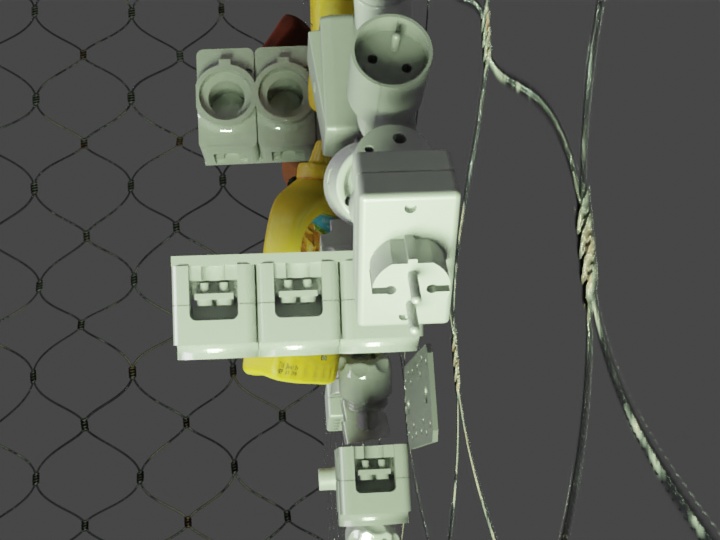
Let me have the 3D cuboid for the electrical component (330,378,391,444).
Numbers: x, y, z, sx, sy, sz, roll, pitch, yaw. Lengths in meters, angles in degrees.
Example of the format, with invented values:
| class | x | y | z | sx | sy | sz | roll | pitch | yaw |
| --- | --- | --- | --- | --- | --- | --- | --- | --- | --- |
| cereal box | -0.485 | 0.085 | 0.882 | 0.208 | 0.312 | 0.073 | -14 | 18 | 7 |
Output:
| class | x | y | z | sx | sy | sz | roll | pitch | yaw |
| --- | --- | --- | --- | --- | --- | --- | --- | --- | --- |
| electrical component | 0.001 | 0.117 | 0.915 | 0.066 | 0.048 | 0.055 | 112 | 148 | -80 |

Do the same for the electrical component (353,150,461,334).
| class | x | y | z | sx | sy | sz | roll | pitch | yaw |
| --- | --- | --- | --- | --- | --- | --- | --- | --- | --- |
| electrical component | 0.023 | -0.003 | 0.518 | 0.075 | 0.047 | 0.083 | -96 | 6 | -49 |

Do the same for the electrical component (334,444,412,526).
| class | x | y | z | sx | sy | sz | roll | pitch | yaw |
| --- | --- | --- | --- | --- | --- | --- | --- | --- | --- |
| electrical component | 0.008 | 0.159 | 0.793 | 0.089 | 0.050 | 0.055 | 108 | 159 | -78 |

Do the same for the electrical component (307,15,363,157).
| class | x | y | z | sx | sy | sz | roll | pitch | yaw |
| --- | --- | --- | --- | --- | --- | --- | --- | --- | --- |
| electrical component | -0.003 | -0.116 | 0.721 | 0.061 | 0.061 | 0.096 | 109 | 158 | -79 |

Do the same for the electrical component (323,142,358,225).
| class | x | y | z | sx | sy | sz | roll | pitch | yaw |
| --- | --- | --- | --- | --- | --- | --- | --- | --- | --- |
| electrical component | 0.007 | -0.053 | 0.672 | 0.047 | 0.055 | 0.055 | -145 | 53 | -80 |

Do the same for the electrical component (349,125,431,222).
| class | x | y | z | sx | sy | sz | roll | pitch | yaw |
| --- | --- | --- | --- | --- | --- | --- | --- | --- | --- |
| electrical component | 0.017 | -0.048 | 0.595 | 0.055 | 0.045 | 0.045 | 96 | 171 | -61 |

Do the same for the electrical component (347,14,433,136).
| class | x | y | z | sx | sy | sz | roll | pitch | yaw |
| --- | --- | --- | --- | --- | --- | --- | --- | --- | --- |
| electrical component | 0.015 | -0.104 | 0.603 | 0.081 | 0.043 | 0.043 | 101 | 166 | -73 |

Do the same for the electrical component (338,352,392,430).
| class | x | y | z | sx | sy | sz | roll | pitch | yaw |
| --- | --- | --- | --- | --- | --- | --- | --- | --- | --- |
| electrical component | 0.005 | 0.096 | 0.861 | 0.043 | 0.043 | 0.062 | -104 | 11 | -71 |

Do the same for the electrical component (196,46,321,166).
| class | x | y | z | sx | sy | sz | roll | pitch | yaw |
| --- | --- | --- | --- | --- | --- | --- | --- | --- | --- |
| electrical component | -0.065 | -0.145 | 0.942 | 0.061 | 0.150 | 0.089 | 101 | 166 | -79 |

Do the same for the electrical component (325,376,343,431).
| class | x | y | z | sx | sy | sz | roll | pitch | yaw |
| --- | --- | --- | --- | --- | --- | --- | --- | --- | --- |
| electrical component | -0.010 | 0.111 | 1.042 | 0.083 | 0.047 | 0.075 | 100 | 166 | -72 |

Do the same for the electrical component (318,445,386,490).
| class | x | y | z | sx | sy | sz | roll | pitch | yaw |
| --- | --- | --- | --- | --- | --- | --- | --- | --- | --- |
| electrical component | -0.002 | 0.166 | 0.865 | 0.048 | 0.062 | 0.048 | 177 | 90 | -87 |

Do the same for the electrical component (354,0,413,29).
| class | x | y | z | sx | sy | sz | roll | pitch | yaw |
| --- | --- | --- | --- | --- | --- | --- | --- | --- | --- |
| electrical component | 0.013 | -0.165 | 0.621 | 0.065 | 0.044 | 0.044 | 85 | 180 | -54 |

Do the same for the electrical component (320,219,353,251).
| class | x | y | z | sx | sy | sz | roll | pitch | yaw |
| --- | --- | --- | --- | --- | --- | --- | --- | --- | --- |
| electrical component | 0.000 | 0.000 | 0.781 | 0.089 | 0.056 | 0.050 | -101 | 10 | -66 |

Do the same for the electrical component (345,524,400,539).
| class | x | y | z | sx | sy | sz | roll | pitch | yaw |
| --- | --- | --- | --- | --- | --- | --- | --- | --- | --- |
| electrical component | 0.009 | 0.211 | 0.863 | 0.062 | 0.043 | 0.043 | -103 | 11 | -74 |

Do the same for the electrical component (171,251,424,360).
| class | x | y | z | sx | sy | sz | roll | pitch | yaw |
| --- | --- | --- | --- | --- | --- | --- | --- | --- | --- |
| electrical component | -0.039 | 0.023 | 0.681 | 0.089 | 0.150 | 0.061 | 137 | 131 | -84 |
